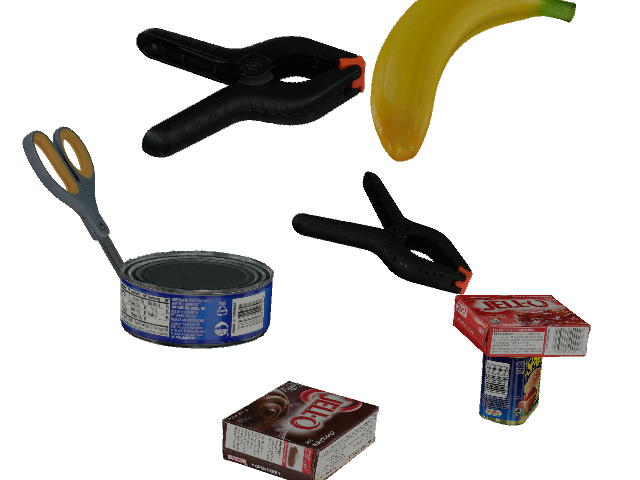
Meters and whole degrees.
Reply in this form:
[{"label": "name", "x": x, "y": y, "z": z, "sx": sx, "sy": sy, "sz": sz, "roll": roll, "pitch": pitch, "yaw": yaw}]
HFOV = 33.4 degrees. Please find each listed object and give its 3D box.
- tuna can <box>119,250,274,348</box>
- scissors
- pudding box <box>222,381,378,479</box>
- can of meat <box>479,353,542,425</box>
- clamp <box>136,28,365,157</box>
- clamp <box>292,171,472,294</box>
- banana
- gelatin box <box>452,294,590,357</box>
[{"label": "tuna can", "x": -0.070, "y": 0.032, "z": 0.600, "sx": 0.086, "sy": 0.034, "sz": 0.086, "roll": 3, "pitch": 13, "yaw": -1}, {"label": "scissors", "x": -0.211, "y": -0.027, "z": 1.013, "sx": 0.016, "sy": 0.201, "sz": 0.096, "roll": -24, "pitch": 26, "yaw": 20}, {"label": "pudding box", "x": -0.015, "y": 0.158, "z": 0.884, "sx": 0.090, "sy": 0.039, "sz": 0.113, "roll": 11, "pitch": 17, "yaw": 26}, {"label": "can of meat", "x": 0.214, "y": 0.151, "z": 1.196, "sx": 0.058, "sy": 0.084, "sz": 0.102, "roll": 8, "pitch": 12, "yaw": 24}, {"label": "clamp", "x": -0.056, "y": -0.122, "z": 0.782, "sx": 0.171, "sy": 0.120, "sz": 0.039, "roll": -11, "pitch": -31, "yaw": -13}, {"label": "clamp", "x": 0.080, "y": 0.000, "z": 1.254, "sx": 0.210, "sy": 0.036, "sz": 0.164, "roll": 38, "pitch": 42, "yaw": 26}, {"label": "banana", "x": 0.076, "y": -0.114, "z": 0.612, "sx": 0.070, "sy": 0.037, "sz": 0.197, "roll": 31, "pitch": 51, "yaw": 22}, {"label": "gelatin box", "x": 0.161, "y": 0.067, "z": 0.862, "sx": 0.089, "sy": 0.030, "sz": 0.073, "roll": 1, "pitch": 16, "yaw": -14}]
